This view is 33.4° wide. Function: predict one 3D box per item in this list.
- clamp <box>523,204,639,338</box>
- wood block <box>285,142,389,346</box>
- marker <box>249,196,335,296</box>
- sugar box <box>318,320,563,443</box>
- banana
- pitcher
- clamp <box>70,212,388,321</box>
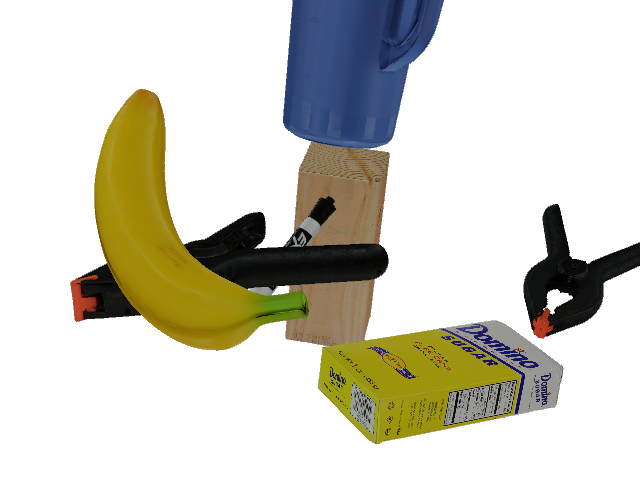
[{"bbox_3d":[0.253,0.029,1.101,0.120,0.039,0.171,27,50,31],"label":"clamp"},{"bbox_3d":[0.018,0.007,1.183,0.090,0.206,0.090,9,26,6],"label":"wood block"},{"bbox_3d":[-0.025,0.008,0.993,0.020,0.121,0.020,34,-15,10],"label":"marker"},{"bbox_3d":[0.097,0.110,0.861,0.175,0.048,0.093,-9,26,-27],"label":"sugar box"},{"bbox_3d":[-0.077,-0.006,0.533,0.069,0.037,0.198,-27,49,-13],"label":"banana"},{"bbox_3d":[0.039,-0.211,0.985,0.145,0.243,0.149,9,16,3],"label":"pitcher"},{"bbox_3d":[-0.069,0.020,0.740,0.209,0.036,0.165,-16,19,-41],"label":"clamp"}]
